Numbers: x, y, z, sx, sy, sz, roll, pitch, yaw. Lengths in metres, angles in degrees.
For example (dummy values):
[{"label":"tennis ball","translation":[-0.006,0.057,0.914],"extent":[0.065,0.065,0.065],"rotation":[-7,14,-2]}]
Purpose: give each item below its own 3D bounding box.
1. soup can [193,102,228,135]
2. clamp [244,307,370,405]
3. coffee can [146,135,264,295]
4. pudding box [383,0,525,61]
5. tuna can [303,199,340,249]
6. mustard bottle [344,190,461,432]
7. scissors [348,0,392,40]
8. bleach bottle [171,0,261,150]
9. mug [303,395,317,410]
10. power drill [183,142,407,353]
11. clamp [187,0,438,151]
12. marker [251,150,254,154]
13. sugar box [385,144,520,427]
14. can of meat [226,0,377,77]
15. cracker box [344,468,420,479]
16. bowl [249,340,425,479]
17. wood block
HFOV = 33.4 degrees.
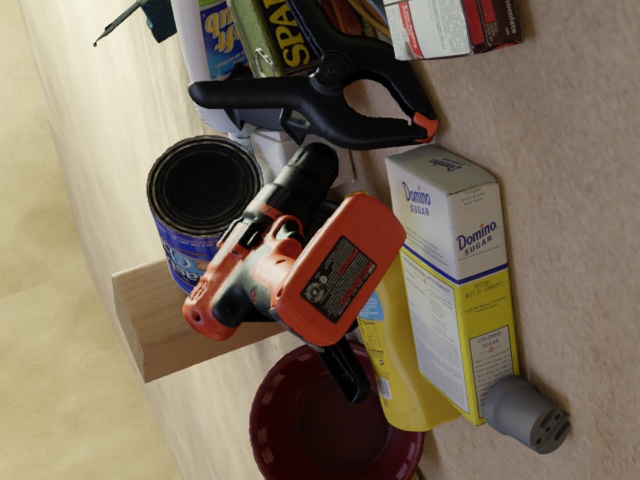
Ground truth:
[{"label":"soup can","translation":[-0.082,-0.137,1.062],"extent":[0.102,0.068,0.068],"rotation":[-149,42,-66]},{"label":"clamp","translation":[-0.006,0.069,0.944],"extent":[0.165,0.209,0.036],"rotation":[30,112,12]},{"label":"coffee can","translation":[-0.098,-0.016,0.976],"extent":[0.140,0.102,0.103],"rotation":[88,157,-63]},{"label":"pudding box","translation":[0.070,-0.152,0.620],"extent":[0.114,0.039,0.090],"rotation":[-161,56,-70]},{"label":"tuna can","translation":[-0.006,0.001,0.946],"extent":[0.086,0.086,0.034],"rotation":[-126,25,-44]},{"label":"mustard bottle","translation":[0.056,0.053,0.856],"extent":[0.096,0.058,0.191],"rotation":[-174,65,-77]},{"label":"scissors","translation":[-0.009,-0.215,0.731],"extent":[0.202,0.016,0.096],"rotation":[48,173,15]},{"label":"bleach bottle","translation":[-0.074,-0.190,0.927],"extent":[0.068,0.102,0.251],"rotation":[-125,21,-47]},{"label":"mug","translation":[-0.002,0.158,1.070],"extent":[0.093,0.117,0.082],"rotation":[36,151,5]},{"label":"power drill","translation":[-0.013,0.003,0.791],"extent":[0.057,0.184,0.188],"rotation":[38,167,-21]},{"label":"clamp","translation":[0.007,-0.123,0.734],"extent":[0.039,0.171,0.120],"rotation":[-37,-33,-89]},{"label":"marker","translation":[-0.085,-0.144,1.143],"extent":[0.020,0.020,0.121],"rotation":[155,95,-73]},{"label":"sugar box","translation":[0.094,0.029,0.739],"extent":[0.093,0.048,0.176],"rotation":[-139,37,-59]},{"label":"can of meat","translation":[-0.013,-0.160,0.793],"extent":[0.057,0.083,0.102],"rotation":[150,100,-73]},{"label":"cracker box","translation":[0.074,0.302,1.052],"extent":[0.214,0.072,0.164],"rotation":[59,160,31]},{"label":"bowl","translation":[0.018,0.172,0.986],"extent":[0.055,0.162,0.162],"rotation":[27,-140,-78]},{"label":"wood block","translation":[-0.096,0.056,1.078],"extent":[0.091,0.205,0.090],"rotation":[102,145,-60]}]
